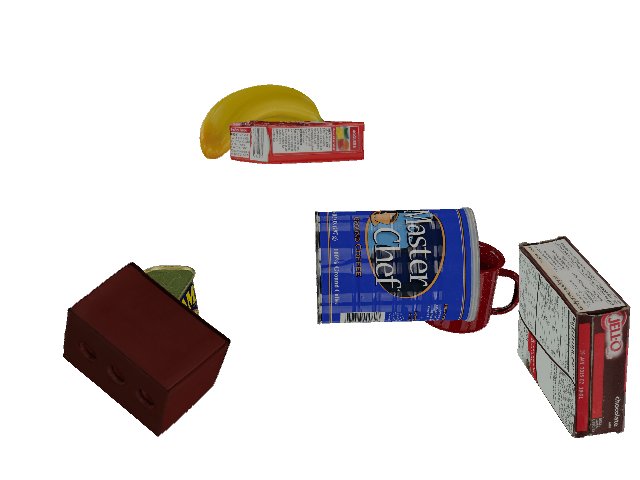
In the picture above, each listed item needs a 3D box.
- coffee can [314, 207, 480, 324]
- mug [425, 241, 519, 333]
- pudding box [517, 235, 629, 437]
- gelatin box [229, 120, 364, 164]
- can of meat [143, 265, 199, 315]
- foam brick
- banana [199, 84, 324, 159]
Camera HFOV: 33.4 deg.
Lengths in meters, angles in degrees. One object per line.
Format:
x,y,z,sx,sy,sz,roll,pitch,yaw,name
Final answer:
0.066,0.023,0.959,0.140,0.103,0.103,-1,0,0,coffee can
0.167,0.053,1.199,0.117,0.081,0.093,7,24,4,mug
0.162,0.060,0.694,0.039,0.090,0.113,-7,24,-8,pudding box
-0.019,-0.072,0.769,0.073,0.030,0.089,-4,7,-21,gelatin box
-0.149,0.084,1.004,0.057,0.084,0.102,0,26,13,can of meat
-0.101,0.062,0.613,0.078,0.053,0.051,36,49,14,foam brick
-0.057,-0.117,1.013,0.070,0.037,0.197,42,33,22,banana
